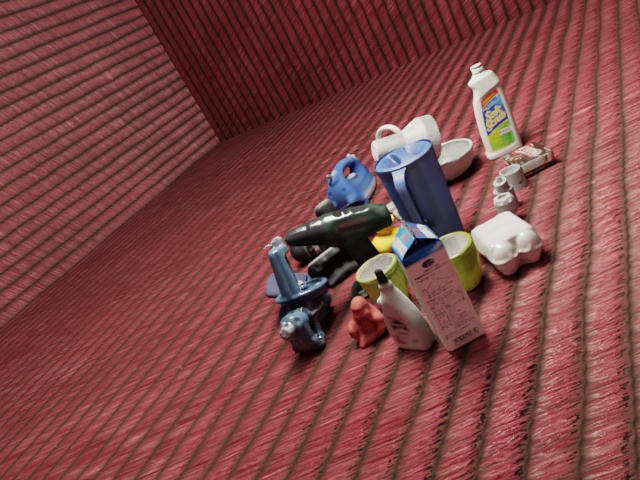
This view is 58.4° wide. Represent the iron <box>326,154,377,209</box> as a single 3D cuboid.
[{"bbox_3d":[0.093,-0.195,1.784,0.118,0.142,0.259,-15,26,33],"label":"iron"}]

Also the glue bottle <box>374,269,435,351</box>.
[{"bbox_3d":[0.135,0.120,1.004,0.077,0.173,0.037,-6,32,45],"label":"glue bottle"}]

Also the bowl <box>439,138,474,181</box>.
[{"bbox_3d":[0.354,-0.209,1.582,0.167,0.075,0.167,-25,22,11],"label":"bowl"}]

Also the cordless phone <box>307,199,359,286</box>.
[{"bbox_3d":[0.013,0.005,1.390,0.148,0.185,0.094,-37,23,-18],"label":"cordless phone"}]

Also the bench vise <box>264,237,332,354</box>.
[{"bbox_3d":[-0.045,0.109,1.189,0.121,0.220,0.207,-27,22,7],"label":"bench vise"}]

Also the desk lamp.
[{"bbox_3d":[0.238,-0.198,1.513,0.203,0.214,0.117,-31,22,-2],"label":"desk lamp"}]

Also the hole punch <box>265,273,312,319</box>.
[{"bbox_3d":[-0.068,0.118,1.371,0.101,0.091,0.108,-24,23,14],"label":"hole punch"}]

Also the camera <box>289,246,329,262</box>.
[{"bbox_3d":[-0.014,-0.006,1.560,0.136,0.101,0.143,-21,23,21],"label":"camera"}]

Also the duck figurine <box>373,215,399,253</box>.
[{"bbox_3d":[0.153,-0.019,1.402,0.105,0.086,0.077,-39,24,-22],"label":"duck figurine"}]

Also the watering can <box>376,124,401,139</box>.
[{"bbox_3d":[0.223,-0.240,1.650,0.100,0.194,0.173,-18,25,26],"label":"watering can"}]

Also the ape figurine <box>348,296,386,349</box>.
[{"bbox_3d":[0.086,0.150,1.108,0.077,0.092,0.076,-14,27,34],"label":"ape figurine"}]

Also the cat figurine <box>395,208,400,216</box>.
[{"bbox_3d":[0.237,-0.085,1.397,0.128,0.118,0.067,-35,22,-12],"label":"cat figurine"}]

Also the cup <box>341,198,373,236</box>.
[{"bbox_3d":[0.101,-0.043,1.506,0.091,0.095,0.118,-13,27,35],"label":"cup"}]

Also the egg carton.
[{"bbox_3d":[0.362,0.004,1.115,0.107,0.069,0.150,-29,22,1],"label":"egg carton"}]

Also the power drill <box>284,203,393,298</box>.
[{"bbox_3d":[0.066,0.024,1.251,0.229,0.209,0.075,-27,22,7],"label":"power drill"}]
